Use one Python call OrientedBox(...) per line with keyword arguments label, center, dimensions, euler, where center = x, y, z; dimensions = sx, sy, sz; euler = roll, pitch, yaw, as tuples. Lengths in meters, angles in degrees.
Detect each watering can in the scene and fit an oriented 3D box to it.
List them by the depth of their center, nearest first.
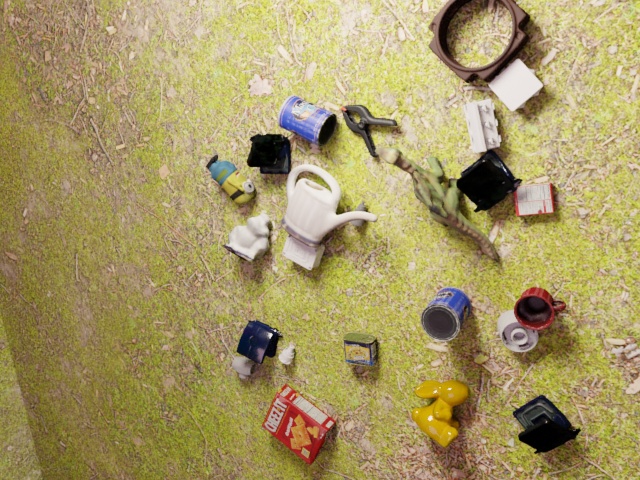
OrientedBox(label="watering can", center=(0.005, -0.075, 1.489), dimensions=(0.352, 0.104, 0.221), euler=(41, 117, 35))

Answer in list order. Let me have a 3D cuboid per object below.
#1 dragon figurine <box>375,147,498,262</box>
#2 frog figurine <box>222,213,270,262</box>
OrientedBox(label="dragon figurine", center=(0.293, -0.089, 1.276), dimensions=(0.413, 0.244, 0.120), euler=(49, 115, 12))
OrientedBox(label="frog figurine", center=(-0.219, -0.014, 1.661), dimensions=(0.138, 0.120, 0.161), euler=(23, 76, 30))
